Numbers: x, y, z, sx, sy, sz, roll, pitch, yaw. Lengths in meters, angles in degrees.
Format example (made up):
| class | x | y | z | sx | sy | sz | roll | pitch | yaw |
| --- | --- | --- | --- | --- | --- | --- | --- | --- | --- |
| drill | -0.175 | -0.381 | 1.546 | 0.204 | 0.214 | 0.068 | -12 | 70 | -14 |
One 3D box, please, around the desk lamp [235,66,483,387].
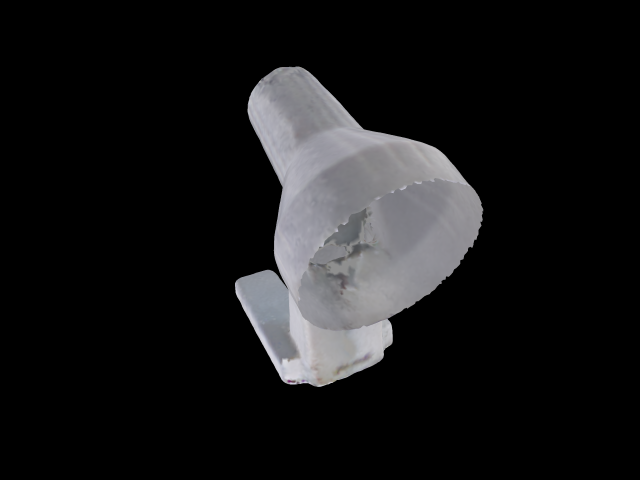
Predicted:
| class | x | y | z | sx | sy | sz | roll | pitch | yaw |
| --- | --- | --- | --- | --- | --- | --- | --- | --- | --- |
| desk lamp | 0.004 | 0.001 | 0.400 | 0.118 | 0.214 | 0.202 | -16 | 37 | -22 |
